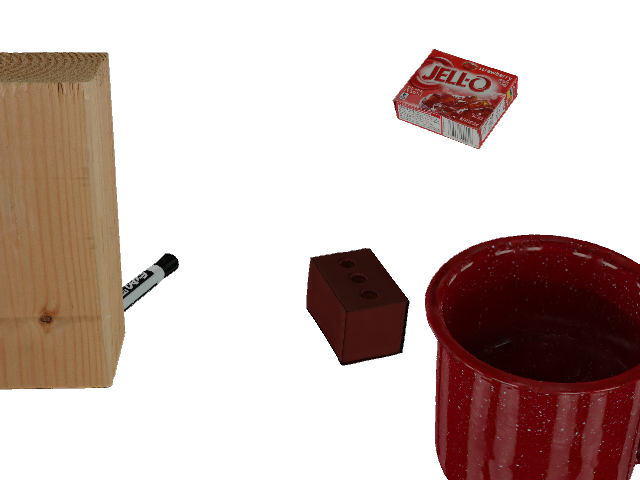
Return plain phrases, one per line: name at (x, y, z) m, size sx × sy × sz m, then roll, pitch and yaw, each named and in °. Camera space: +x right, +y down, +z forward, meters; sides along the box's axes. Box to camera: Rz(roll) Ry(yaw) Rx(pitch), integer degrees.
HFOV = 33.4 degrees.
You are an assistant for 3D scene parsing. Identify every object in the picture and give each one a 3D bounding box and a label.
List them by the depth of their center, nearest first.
mug at (0.098, 0.058, 0.419) m, size 0.117 × 0.081 × 0.093 m, roll 8°, pitch 37°, yaw 14°
wood block at (-0.183, -0.014, 0.704) m, size 0.090 × 0.206 × 0.090 m, roll 0°, pitch 22°, yaw -4°
foam brick at (0.027, 0.049, 0.815) m, size 0.053 × 0.051 × 0.078 m, roll -10°, pitch 34°, yaw -19°
gelatin box at (0.122, -0.130, 0.963) m, size 0.089 × 0.073 × 0.030 m, roll 25°, pitch -29°, yaw 26°
marker at (-0.166, 0.043, 0.973) m, size 0.020 × 0.020 × 0.121 m, roll 0°, pitch 24°, yaw 28°
